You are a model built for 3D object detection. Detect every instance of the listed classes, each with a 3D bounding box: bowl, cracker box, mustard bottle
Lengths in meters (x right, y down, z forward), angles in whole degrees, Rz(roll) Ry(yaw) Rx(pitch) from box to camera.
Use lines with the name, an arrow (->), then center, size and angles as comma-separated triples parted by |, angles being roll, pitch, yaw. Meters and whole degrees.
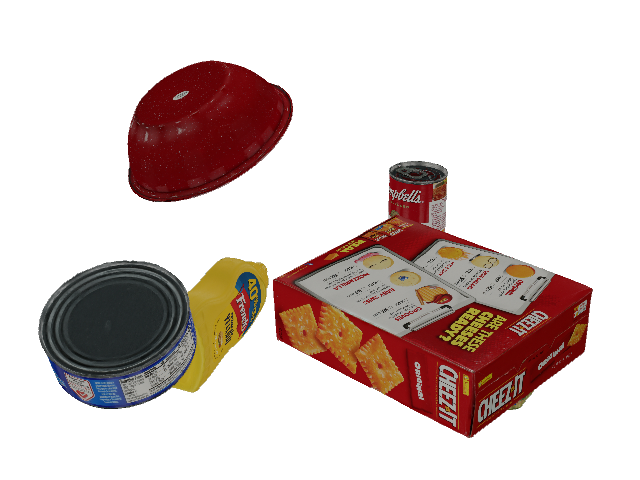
bowl -> -0.108, -0.106, 0.921 | 0.162, 0.055, 0.162 | -19, 37, 15
cracker box -> 0.091, 0.064, 0.897 | 0.214, 0.072, 0.163 | 23, 37, 39
mustard bottle -> -0.105, 0.073, 1.133 | 0.058, 0.096, 0.191 | 11, 29, 20

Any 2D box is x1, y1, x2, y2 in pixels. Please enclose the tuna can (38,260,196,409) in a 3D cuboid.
tuna can -> -0.115, 0.053, 0.612 | 0.086, 0.086, 0.034 | 0, -44, 7

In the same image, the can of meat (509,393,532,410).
can of meat -> 0.210, 0.133, 1.191 | 0.058, 0.084, 0.101 | 7, 13, 25

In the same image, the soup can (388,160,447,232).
soup can -> 0.113, -0.034, 1.251 | 0.068, 0.102, 0.068 | 0, 25, 0
